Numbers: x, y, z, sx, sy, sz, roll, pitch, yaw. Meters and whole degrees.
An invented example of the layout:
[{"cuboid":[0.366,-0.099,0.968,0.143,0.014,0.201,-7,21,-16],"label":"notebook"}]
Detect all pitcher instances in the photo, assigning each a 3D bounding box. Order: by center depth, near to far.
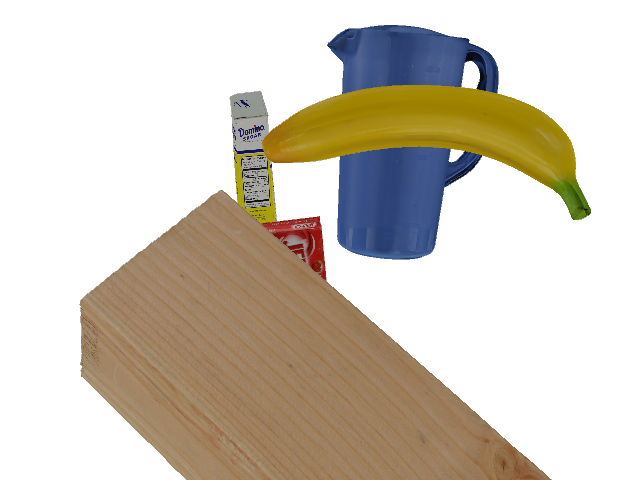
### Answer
[{"cuboid":[0.092,-0.107,1.148,0.149,0.243,0.144,11,13,31],"label":"pitcher"}]

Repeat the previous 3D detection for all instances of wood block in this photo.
[{"cuboid":[-0.008,0.087,0.493,0.090,0.206,0.090,-41,-16,-29],"label":"wood block"}]

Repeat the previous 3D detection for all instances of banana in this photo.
[{"cuboid":[0.067,-0.063,0.638,0.198,0.069,0.037,10,-36,10],"label":"banana"}]

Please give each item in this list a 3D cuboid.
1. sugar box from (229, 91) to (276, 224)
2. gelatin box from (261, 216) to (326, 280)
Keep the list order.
[{"cuboid":[-0.080,-0.080,1.276,0.048,0.176,0.093,-8,26,-5],"label":"sugar box"},{"cuboid":[-0.032,0.024,1.059,0.073,0.089,0.030,-6,28,-3],"label":"gelatin box"}]
